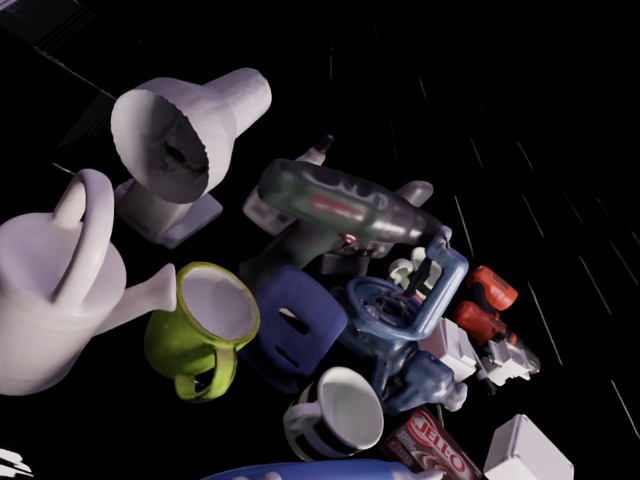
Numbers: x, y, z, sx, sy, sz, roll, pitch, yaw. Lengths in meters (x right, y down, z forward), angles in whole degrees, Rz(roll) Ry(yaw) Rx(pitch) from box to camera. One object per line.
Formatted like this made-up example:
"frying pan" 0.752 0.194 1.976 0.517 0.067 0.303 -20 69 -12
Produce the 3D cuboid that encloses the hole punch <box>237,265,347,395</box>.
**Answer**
"hole punch" -0.035 0.100 0.647 0.109 0.091 0.101 41 30 -3

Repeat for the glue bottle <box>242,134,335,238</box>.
"glue bottle" -0.034 -0.081 0.796 0.078 0.173 0.037 40 30 -5

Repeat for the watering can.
"watering can" -0.196 0.027 0.443 0.173 0.193 0.100 -3 53 -52

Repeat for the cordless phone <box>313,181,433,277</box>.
"cordless phone" 0.070 -0.033 0.847 0.148 0.184 0.094 1 50 -50

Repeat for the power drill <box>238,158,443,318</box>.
"power drill" 0.006 0.003 0.703 0.230 0.208 0.075 27 33 -26

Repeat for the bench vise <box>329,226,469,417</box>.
"bench vise" 0.124 0.098 0.711 0.207 0.219 0.122 43 30 0

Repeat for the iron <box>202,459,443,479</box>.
"iron" -0.022 0.218 0.462 0.259 0.141 0.118 18 38 -37

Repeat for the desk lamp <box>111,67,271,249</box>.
"desk lamp" -0.148 -0.095 0.637 0.118 0.213 0.203 42 30 -2

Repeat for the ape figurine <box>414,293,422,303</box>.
"ape figurine" 0.108 0.109 0.806 0.076 0.092 0.078 39 30 -7
